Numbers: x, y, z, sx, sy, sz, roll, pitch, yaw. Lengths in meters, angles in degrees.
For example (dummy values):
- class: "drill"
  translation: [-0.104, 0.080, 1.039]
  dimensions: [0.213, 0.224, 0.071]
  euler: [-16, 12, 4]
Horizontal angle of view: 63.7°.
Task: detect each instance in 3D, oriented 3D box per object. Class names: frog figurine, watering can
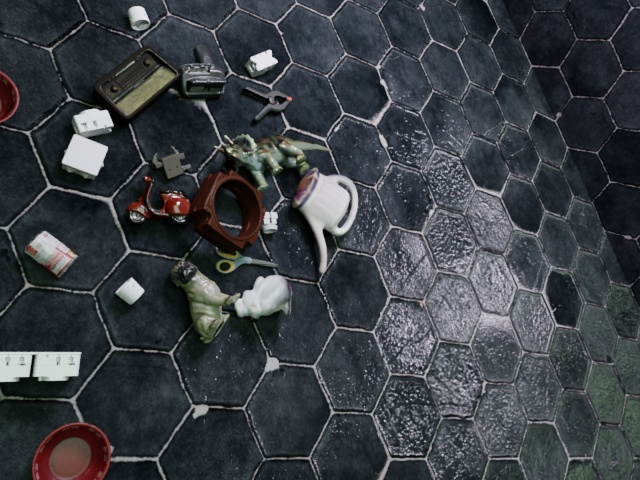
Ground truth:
- class: "frog figurine"
  translation: [-0.166, 0.162, 1.479]
  dimensions: [0.159, 0.120, 0.140]
  euler: [4, 41, -21]
- class: "watering can"
  translation: [0.005, -0.083, 1.654]
  dimensions: [0.223, 0.103, 0.354]
  euler: [34, 60, -18]
